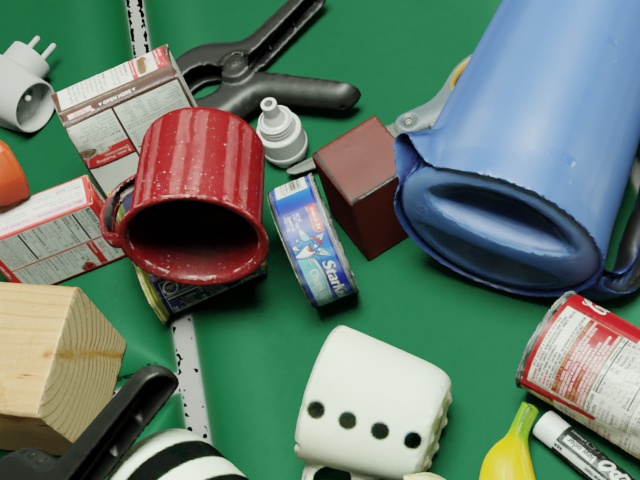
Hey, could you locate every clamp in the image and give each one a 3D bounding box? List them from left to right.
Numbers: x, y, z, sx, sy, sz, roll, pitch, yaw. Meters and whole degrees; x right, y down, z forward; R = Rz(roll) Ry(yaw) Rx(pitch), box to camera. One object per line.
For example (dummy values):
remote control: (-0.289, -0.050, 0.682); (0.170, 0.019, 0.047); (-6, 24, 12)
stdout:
clamp: (-0.156, 0.157, 0.627); (0.210, 0.036, 0.164); (-9, 66, 43)
clamp: (-0.053, -0.120, 0.819); (0.171, 0.039, 0.120); (-28, 53, 4)

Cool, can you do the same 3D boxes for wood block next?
wood block: (-0.251, 0.083, 0.718); (0.206, 0.091, 0.090); (2, 61, 15)

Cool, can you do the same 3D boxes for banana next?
banana: (0.144, 0.185, 0.588); (0.070, 0.037, 0.198); (-40, 61, 10)

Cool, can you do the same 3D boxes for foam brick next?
foam brick: (0.035, -0.034, 0.724); (0.051, 0.078, 0.053); (-32, 60, -7)

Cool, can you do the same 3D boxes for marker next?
marker: (0.176, 0.144, 0.620); (0.020, 0.020, 0.121); (-44, 60, -13)

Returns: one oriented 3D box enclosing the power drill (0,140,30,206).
power drill: (-0.287, -0.006, 0.697); (0.185, 0.057, 0.187); (33, 61, 30)

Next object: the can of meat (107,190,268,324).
can of meat: (-0.092, -0.005, 0.751); (0.084, 0.057, 0.102); (-24, 58, -4)

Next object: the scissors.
scissors: (0.082, -0.075, 0.772); (0.201, 0.016, 0.096); (-34, 59, -7)

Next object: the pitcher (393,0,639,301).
pitcher: (0.161, -0.088, 0.692); (0.145, 0.149, 0.242); (14, 63, 27)

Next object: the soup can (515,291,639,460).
soup can: (0.176, 0.083, 0.627); (0.102, 0.068, 0.068); (30, 71, 26)

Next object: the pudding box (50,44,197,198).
pudding box: (-0.127, -0.075, 0.766); (0.090, 0.113, 0.039); (-25, 54, -2)

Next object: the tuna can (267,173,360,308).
tuna can: (-0.005, 0.001, 0.709); (0.034, 0.086, 0.086); (-22, 58, 2)

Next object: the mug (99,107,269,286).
mug: (-0.088, -0.027, 0.682); (0.117, 0.093, 0.081); (-14, 50, 20)

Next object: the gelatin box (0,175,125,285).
gelatin box: (-0.190, -0.003, 0.763); (0.089, 0.073, 0.030); (-22, 57, 1)
